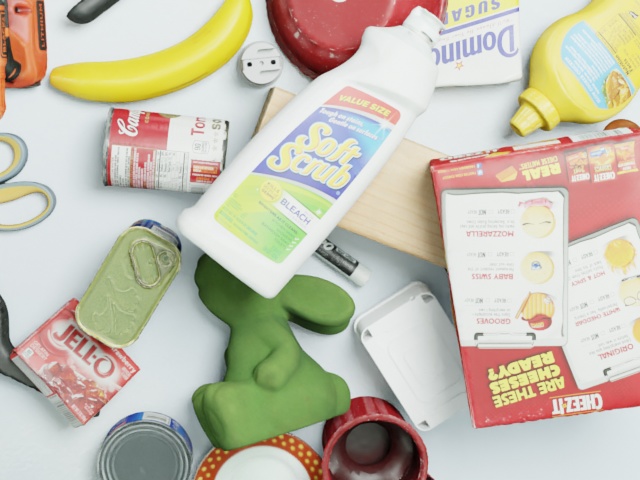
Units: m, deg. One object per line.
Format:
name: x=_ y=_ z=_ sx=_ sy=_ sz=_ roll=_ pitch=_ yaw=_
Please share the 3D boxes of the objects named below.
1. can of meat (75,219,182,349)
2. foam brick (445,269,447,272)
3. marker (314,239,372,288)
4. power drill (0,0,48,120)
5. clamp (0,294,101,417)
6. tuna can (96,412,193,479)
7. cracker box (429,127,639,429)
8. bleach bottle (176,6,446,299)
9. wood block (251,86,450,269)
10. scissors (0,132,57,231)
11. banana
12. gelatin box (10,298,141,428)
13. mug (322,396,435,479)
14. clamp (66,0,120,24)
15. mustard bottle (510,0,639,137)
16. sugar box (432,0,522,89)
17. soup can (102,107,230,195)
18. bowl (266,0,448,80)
can of meat: x=-0.160 y=0.034 z=0.918 sx=0.057 sy=0.084 sz=0.102 roll=31 pitch=95 yaw=-8
foam brick: x=0.150 y=0.037 z=0.945 sx=0.051 sy=0.078 sz=0.053 roll=-31 pitch=101 yaw=0
marker: x=-0.006 y=0.001 z=0.957 sx=0.121 sy=0.020 sz=0.020 roll=36 pitch=94 yaw=-8
power drill: x=-0.258 y=-0.185 z=0.828 sx=0.057 sy=0.187 sz=0.184 roll=1 pitch=100 yaw=-3
clamp: x=-0.298 y=0.101 z=0.942 sx=0.164 sy=0.036 sz=0.210 roll=-19 pitch=96 yaw=-10
tuna can: x=-0.158 y=0.200 z=0.968 sx=0.086 sy=0.034 sz=0.086 roll=-1 pitch=98 yaw=-4
cracker box: x=0.183 y=0.028 z=0.847 sx=0.164 sy=0.072 sz=0.214 roll=-9 pitch=99 yaw=8
bleach bottle: x=0.003 y=-0.080 z=0.833 sx=0.102 sy=0.068 sz=0.251 roll=38 pitch=92 yaw=-8
wood block: x=0.039 y=-0.052 z=0.917 sx=0.206 sy=0.091 sz=0.090 roll=21 pitch=96 yaw=-7
scissors: x=-0.333 y=-0.041 z=0.930 sx=0.201 sy=0.016 sz=0.096 roll=-5 pitch=97 yaw=-3
banana: x=-0.133 y=-0.160 z=0.919 sx=0.198 sy=0.037 sz=0.069 roll=-29 pitch=81 yaw=-1
gelatin box: x=-0.214 y=0.107 z=0.935 sx=0.089 sy=0.030 sz=0.073 roll=50 pitch=57 yaw=-10
mug: x=0.055 y=0.195 z=0.958 sx=0.117 sy=0.081 sz=0.093 roll=29 pitch=95 yaw=-8
clamp: x=-0.144 y=-0.243 z=0.902 sx=0.171 sy=0.039 sz=0.120 roll=0 pitch=99 yaw=-4
mustard bottle: x=0.240 y=-0.157 z=0.923 sx=0.191 sy=0.058 sz=0.096 roll=-41 pitch=103 yaw=-4
sugar box: x=0.123 y=-0.221 z=0.921 sx=0.093 sy=0.048 sz=0.176 roll=-5 pitch=97 yaw=-3
soup can: x=-0.131 y=-0.075 z=0.913 sx=0.102 sy=0.068 sz=0.068 roll=5 pitch=98 yaw=-5
bowl: x=0.024 y=-0.205 z=0.888 sx=0.162 sy=0.055 sz=0.162 roll=3 pitch=101 yaw=15
